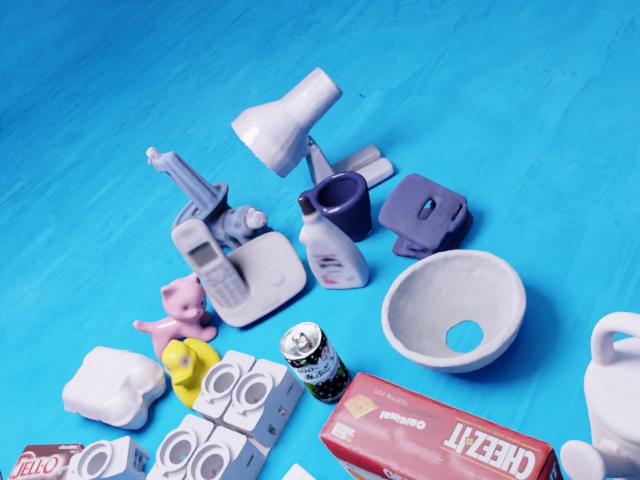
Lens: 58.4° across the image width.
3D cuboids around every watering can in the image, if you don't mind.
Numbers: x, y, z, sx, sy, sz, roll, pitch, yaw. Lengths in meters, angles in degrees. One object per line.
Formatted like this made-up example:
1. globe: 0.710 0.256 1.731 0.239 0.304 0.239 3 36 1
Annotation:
1. watering can: 0.272 0.137 0.476 0.100 0.195 0.173 9 53 37

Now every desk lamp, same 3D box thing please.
1. desk lamp: -0.012 -0.161 0.943 0.203 0.214 0.117 -30 40 -1

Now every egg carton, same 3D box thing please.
1. egg carton: -0.297 0.213 0.829 0.149 0.070 0.107 1 48 31

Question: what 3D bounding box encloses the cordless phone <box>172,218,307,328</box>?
1. cordless phone: -0.115 0.026 0.829 0.147 0.185 0.094 -33 40 -4

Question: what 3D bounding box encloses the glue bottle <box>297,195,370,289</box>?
1. glue bottle: 0.007 0.003 0.790 0.078 0.174 0.037 -8 44 24

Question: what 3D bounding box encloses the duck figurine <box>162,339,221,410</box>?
1. duck figurine: -0.184 0.171 0.794 0.077 0.086 0.104 -24 40 6

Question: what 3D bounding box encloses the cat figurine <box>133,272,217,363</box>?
1. cat figurine: -0.214 0.107 0.854 0.128 0.118 0.067 -32 40 -3

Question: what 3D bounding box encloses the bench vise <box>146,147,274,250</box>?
1. bench vise: -0.175 -0.069 0.937 0.206 0.220 0.121 -6 45 26

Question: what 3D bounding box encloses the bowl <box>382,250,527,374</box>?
1. bowl: 0.162 0.095 0.679 0.167 0.075 0.167 -16 41 15

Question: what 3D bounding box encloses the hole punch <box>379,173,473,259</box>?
1. hole punch: 0.151 -0.033 0.808 0.100 0.091 0.109 13 55 39

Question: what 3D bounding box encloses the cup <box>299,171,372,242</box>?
1. cup: 0.031 -0.043 0.887 0.117 0.095 0.092 0 48 31
